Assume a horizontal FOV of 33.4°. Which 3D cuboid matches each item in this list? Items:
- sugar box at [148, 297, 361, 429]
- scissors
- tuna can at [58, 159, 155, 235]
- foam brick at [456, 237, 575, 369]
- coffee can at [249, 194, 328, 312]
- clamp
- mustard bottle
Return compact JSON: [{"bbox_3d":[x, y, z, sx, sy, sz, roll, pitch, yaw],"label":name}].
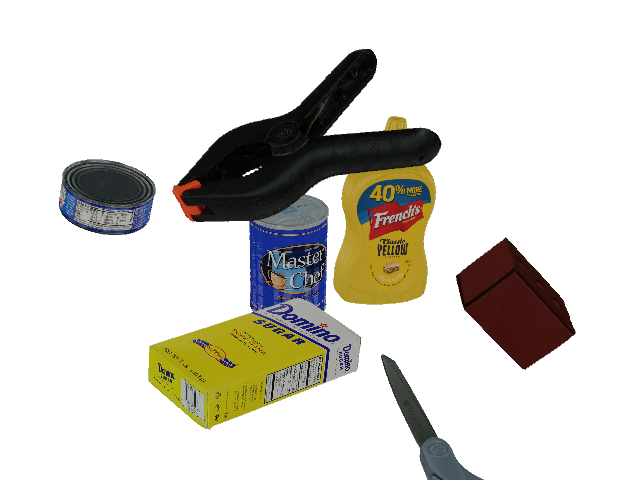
[{"bbox_3d":[-0.058,0.107,0.973,0.175,0.048,0.093,-19,36,-37],"label":"sugar box"},{"bbox_3d":[0.088,0.133,0.627,0.096,0.016,0.201,3,33,-2],"label":"scissors"},{"bbox_3d":[-0.197,-0.040,0.987,0.086,0.034,0.086,12,28,-7],"label":"tuna can"},{"bbox_3d":[0.150,0.049,0.822,0.051,0.078,0.053,-39,21,18],"label":"foam brick"},{"bbox_3d":[-0.042,0.022,1.391,0.103,0.140,0.103,1,26,-1],"label":"coffee can"},{"bbox_3d":[-0.009,-0.055,0.691,0.171,0.039,0.120,-34,39,-7],"label":"clamp"},{"bbox_3d":[0.068,-0.032,1.086,0.096,0.192,0.058,-2,22,-16],"label":"mustard bottle"}]
